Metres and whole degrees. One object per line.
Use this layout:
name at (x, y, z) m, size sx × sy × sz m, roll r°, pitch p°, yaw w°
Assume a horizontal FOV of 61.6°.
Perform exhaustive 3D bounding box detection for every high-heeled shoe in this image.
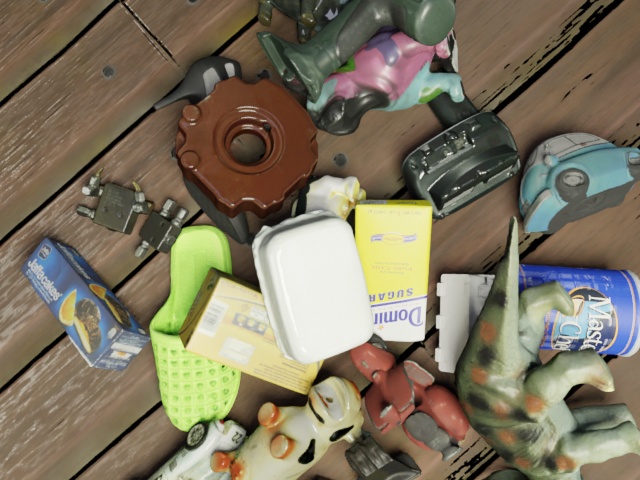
high-heeled shoe at (-0.123, -0.128, 0.746) m, size 0.145 × 0.086 × 0.248 m, roll -33°, pitch 100°, yaw -28°

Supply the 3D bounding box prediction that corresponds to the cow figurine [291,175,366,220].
cow figurine at (-0.002, -0.001, 0.703) m, size 0.098 × 0.068 × 0.167 m, roll 10°, pitch 82°, yaw 23°

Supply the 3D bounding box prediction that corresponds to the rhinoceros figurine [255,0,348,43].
rhinoceros figurine at (-0.003, -0.329, 0.742) m, size 0.190 × 0.073 × 0.112 m, roll 23°, pitch 77°, yaw 10°

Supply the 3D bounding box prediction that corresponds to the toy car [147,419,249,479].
toy car at (-0.173, 0.306, 0.681) m, size 0.202 × 0.056 × 0.073 m, roll -43°, pitch 123°, yaw 1°

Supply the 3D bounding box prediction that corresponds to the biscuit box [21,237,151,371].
biscuit box at (-0.311, 0.081, 0.704) m, size 0.203 × 0.062 × 0.059 m, roll 39°, pitch 88°, yaw 26°

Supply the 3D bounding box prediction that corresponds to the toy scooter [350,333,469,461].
toy scooter at (0.106, 0.193, 0.623) m, size 0.184 × 0.135 × 0.075 m, roll 42°, pitch 102°, yaw -7°

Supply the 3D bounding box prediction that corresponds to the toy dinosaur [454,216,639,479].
toy dinosaur at (0.221, 0.178, 0.582) m, size 0.192 × 0.131 × 0.404 m, roll -30°, pitch 99°, yaw 17°

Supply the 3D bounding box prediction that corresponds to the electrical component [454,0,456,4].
electrical component at (0.133, -0.360, 0.738) m, size 0.119 × 0.047 × 0.074 m, roll 8°, pitch 85°, yaw 7°

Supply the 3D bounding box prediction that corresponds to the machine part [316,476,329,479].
machine part at (0.014, 0.415, 0.651) m, size 0.202 × 0.087 × 0.201 m, roll 24°, pitch 87°, yaw 6°

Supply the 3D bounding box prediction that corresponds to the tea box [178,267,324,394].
tea box at (-0.075, 0.112, 0.664) m, size 0.169 × 0.068 × 0.098 m, roll 29°, pitch 87°, yaw -23°

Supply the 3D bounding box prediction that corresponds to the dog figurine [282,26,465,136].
dog figurine at (0.066, -0.225, 0.701) m, size 0.219 × 0.108 × 0.191 m, roll -11°, pitch 56°, yaw 19°

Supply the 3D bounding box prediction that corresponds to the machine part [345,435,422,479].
machine part at (0.074, 0.274, 0.641) m, size 0.084 × 0.138 × 0.039 m, roll -23°, pitch 48°, yaw 6°

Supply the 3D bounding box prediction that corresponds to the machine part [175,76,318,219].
machine part at (-0.089, -0.116, 0.669) m, size 0.179 × 0.056 × 0.179 m, roll 2°, pitch 79°, yaw -11°

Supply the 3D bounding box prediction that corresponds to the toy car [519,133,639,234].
toy car at (0.312, -0.082, 0.665) m, size 0.162 × 0.109 × 0.103 m, roll -22°, pitch 65°, yaw -5°

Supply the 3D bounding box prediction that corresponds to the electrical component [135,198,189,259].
electrical component at (-0.218, -0.010, 0.737) m, size 0.063 × 0.021 × 0.094 m, roll 31°, pitch 88°, yaw 41°

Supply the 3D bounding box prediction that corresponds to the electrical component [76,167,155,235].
electrical component at (-0.286, -0.052, 0.751) m, size 0.102 × 0.045 × 0.078 m, roll 25°, pitch 86°, yaw 8°

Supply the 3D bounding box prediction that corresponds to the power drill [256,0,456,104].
power drill at (0.032, -0.265, 0.635) m, size 0.207 × 0.085 × 0.232 m, roll -34°, pitch 51°, yaw -5°

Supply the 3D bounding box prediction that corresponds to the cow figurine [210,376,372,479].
cow figurine at (-0.024, 0.239, 0.641) m, size 0.195 × 0.127 × 0.086 m, roll -48°, pitch 48°, yaw 13°

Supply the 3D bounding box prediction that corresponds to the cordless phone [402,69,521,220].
cordless phone at (0.160, -0.134, 0.707) m, size 0.147 × 0.088 × 0.184 m, roll -31°, pitch 71°, yaw 3°
